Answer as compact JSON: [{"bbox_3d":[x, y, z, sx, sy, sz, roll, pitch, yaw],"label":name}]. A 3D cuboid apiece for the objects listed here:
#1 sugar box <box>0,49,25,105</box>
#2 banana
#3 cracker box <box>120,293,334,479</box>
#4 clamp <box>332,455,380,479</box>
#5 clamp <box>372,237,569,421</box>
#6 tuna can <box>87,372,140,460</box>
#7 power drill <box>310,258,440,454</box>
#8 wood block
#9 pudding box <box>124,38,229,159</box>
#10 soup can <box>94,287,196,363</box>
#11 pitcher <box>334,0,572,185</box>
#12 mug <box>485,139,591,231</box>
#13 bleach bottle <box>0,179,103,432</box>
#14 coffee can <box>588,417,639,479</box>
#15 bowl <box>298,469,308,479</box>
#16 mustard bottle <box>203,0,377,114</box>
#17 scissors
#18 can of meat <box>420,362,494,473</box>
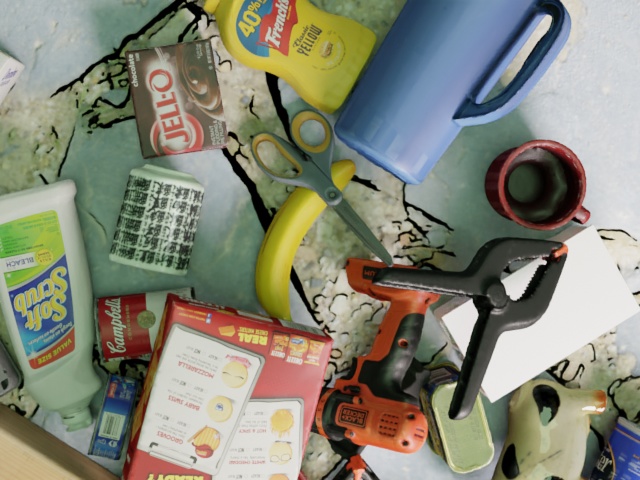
[{"bbox_3d":[-0.360,-0.113,1.051,0.048,0.093,0.176,30,90,-8],"label":"sugar box"},{"bbox_3d":[-0.025,0.000,1.124,0.069,0.037,0.198,18,93,-25],"label":"banana"},{"bbox_3d":[-0.095,0.174,1.046,0.164,0.072,0.214,14,93,-13],"label":"cracker box"},{"bbox_3d":[0.028,0.311,1.133,0.120,0.039,0.171,-12,110,-8],"label":"clamp"},{"bbox_3d":[0.168,0.068,1.054,0.209,0.036,0.164,-24,92,-23],"label":"clamp"},{"bbox_3d":[-0.210,0.180,1.089,0.033,0.086,0.086,15,92,-9],"label":"tuna can"},{"bbox_3d":[0.043,0.116,1.097,0.185,0.057,0.187,7,78,37],"label":"power drill"},{"bbox_3d":[-0.274,0.263,1.086,0.206,0.090,0.091,35,89,-7],"label":"wood block"},{"bbox_3d":[-0.147,-0.144,1.097,0.090,0.039,0.113,-10,95,-5],"label":"pudding box"},{"bbox_3d":[-0.176,0.087,1.096,0.102,0.068,0.068,-6,94,-6],"label":"soup can"},{"bbox_3d":[0.128,-0.176,1.075,0.145,0.149,0.243,33,93,-12],"label":"pitcher"},{"bbox_3d":[0.232,-0.052,1.121,0.117,0.081,0.093,29,90,-7],"label":"mug"},{"bbox_3d":[-0.269,0.071,1.088,0.102,0.068,0.251,-14,97,-3],"label":"bleach bottle"},{"bbox_3d":[0.336,0.276,1.144,0.102,0.103,0.140,28,91,-7],"label":"coffee can"},{"bbox_3d":[-0.084,0.288,1.124,0.162,0.055,0.162,0,94,-6],"label":"bowl"},{"bbox_3d":[-0.044,-0.216,1.093,0.191,0.058,0.096,30,82,-7],"label":"mustard bottle"},{"bbox_3d":[0.019,-0.063,1.094,0.202,0.016,0.096,34,76,17],"label":"scissors"},{"bbox_3d":[0.141,0.188,1.127,0.057,0.084,0.102,-16,95,-5],"label":"can of meat"}]
